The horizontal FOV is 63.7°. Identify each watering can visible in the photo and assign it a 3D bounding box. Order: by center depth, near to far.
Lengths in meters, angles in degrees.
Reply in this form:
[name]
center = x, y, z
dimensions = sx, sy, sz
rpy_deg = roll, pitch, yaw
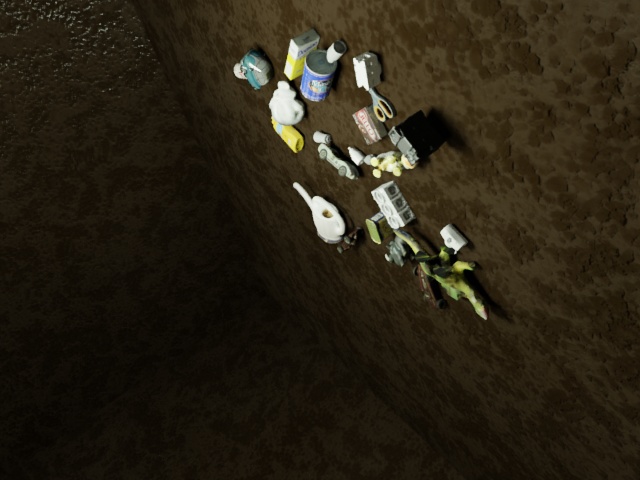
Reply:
[watering can]
center = 0.007, -0.117, 2.315
dimensions = 0.353, 0.105, 0.219
rpy_deg = 40, 155, 39

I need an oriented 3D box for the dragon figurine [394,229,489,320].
[dragon figurine]
center = 0.414, 0.121, 1.735
dimensions = 0.417, 0.123, 0.237
rpy_deg = 42, 164, 44

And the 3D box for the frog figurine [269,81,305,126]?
[frog figurine]
center = -0.125, -0.527, 1.988
dimensions = 0.137, 0.125, 0.155
rpy_deg = 16, 138, 10
